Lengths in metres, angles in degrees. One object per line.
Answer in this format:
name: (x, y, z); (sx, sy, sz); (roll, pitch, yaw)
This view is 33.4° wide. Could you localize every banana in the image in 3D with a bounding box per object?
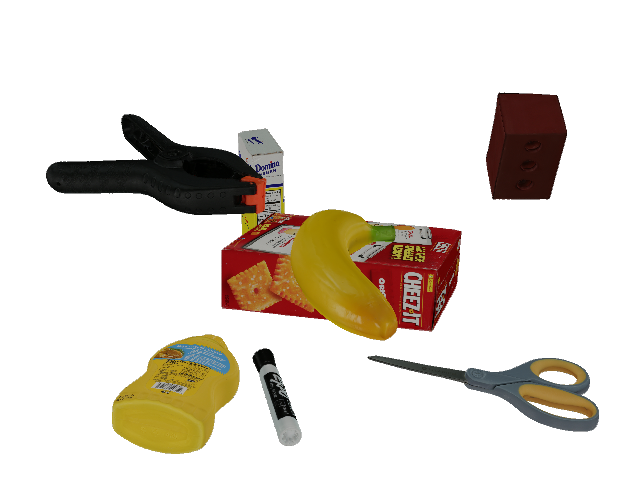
banana: (0.014, 0.013, 0.681); (0.069, 0.037, 0.197); (1, 19, 4)

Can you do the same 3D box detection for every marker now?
marker: (-0.038, 0.127, 0.891); (0.020, 0.020, 0.121); (0, 27, -15)

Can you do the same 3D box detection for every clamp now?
clamp: (-0.128, -0.052, 0.848); (0.172, 0.039, 0.120); (19, 42, 28)

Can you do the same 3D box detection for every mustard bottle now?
mustard bottle: (-0.136, 0.146, 1.101); (0.096, 0.058, 0.191); (9, 22, 10)

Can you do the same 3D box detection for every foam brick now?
foam brick: (0.174, -0.080, 0.911); (0.053, 0.051, 0.078); (0, -43, -1)

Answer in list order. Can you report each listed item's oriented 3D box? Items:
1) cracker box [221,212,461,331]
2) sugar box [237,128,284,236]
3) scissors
cracker box: (0.025, 0.029, 1.088); (0.214, 0.072, 0.164); (6, 15, 15)
sugar box: (-0.073, -0.041, 1.328); (0.048, 0.176, 0.093); (-9, 25, -12)
scissors: (0.152, 0.116, 0.946); (0.202, 0.016, 0.096); (19, 32, 21)
